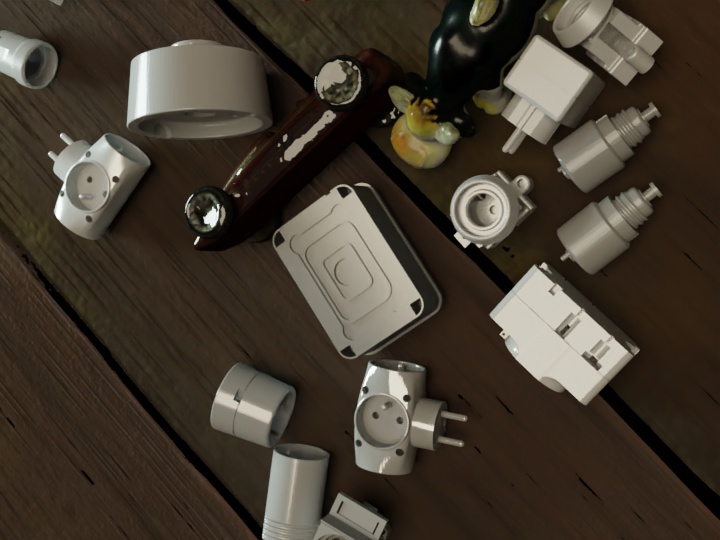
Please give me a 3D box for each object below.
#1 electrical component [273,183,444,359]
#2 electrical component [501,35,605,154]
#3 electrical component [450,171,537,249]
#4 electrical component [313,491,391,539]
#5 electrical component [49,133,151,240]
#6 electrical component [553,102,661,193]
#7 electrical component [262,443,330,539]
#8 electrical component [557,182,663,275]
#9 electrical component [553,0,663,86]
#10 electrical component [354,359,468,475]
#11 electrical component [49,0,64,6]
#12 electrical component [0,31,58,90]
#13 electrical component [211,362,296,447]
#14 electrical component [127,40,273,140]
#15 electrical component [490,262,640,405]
[{"bbox_3d":[0.000,0.000,0.790,0.078,0.057,0.113,-35,81,18],"label":"electrical component"},{"bbox_3d":[0.123,-0.112,0.734,0.047,0.066,0.076,38,105,14],"label":"electrical component"},{"bbox_3d":[0.091,-0.042,0.755,0.066,0.055,0.048,-44,78,17],"label":"electrical component"},{"bbox_3d":[-0.009,0.207,0.802,0.042,0.064,0.081,28,102,17],"label":"electrical component"},{"bbox_3d":[-0.222,-0.079,0.874,0.079,0.044,0.077,41,105,13],"label":"electrical component"},{"bbox_3d":[0.169,-0.086,0.732,0.078,0.040,0.040,-36,81,18],"label":"electrical component"},{"bbox_3d":[-0.050,0.178,0.826,0.043,0.043,0.081,10,97,19],"label":"electrical component"},{"bbox_3d":[0.171,-0.031,0.735,0.078,0.040,0.040,-40,80,17],"label":"electrical component"},{"bbox_3d":[0.163,-0.159,0.716,0.055,0.066,0.048,34,106,-19],"label":"electrical component"},{"bbox_3d":[0.040,0.111,0.789,0.079,0.044,0.077,9,96,19],"label":"electrical component"},{"bbox_3d":[-0.264,-0.250,0.873,0.055,0.066,0.048,40,102,35],"label":"electrical component"},{"bbox_3d":[-0.282,-0.176,0.894,0.046,0.040,0.040,24,101,24],"label":"electrical component"},{"bbox_3d":[-0.081,0.105,0.828,0.047,0.055,0.055,20,100,14],"label":"electrical component"},{"bbox_3d":[-0.120,-0.137,0.803,0.108,0.108,0.060,-5,86,20],"label":"electrical component"},{"bbox_3d":[0.139,0.046,0.745,0.089,0.050,0.055,44,106,13],"label":"electrical component"}]
